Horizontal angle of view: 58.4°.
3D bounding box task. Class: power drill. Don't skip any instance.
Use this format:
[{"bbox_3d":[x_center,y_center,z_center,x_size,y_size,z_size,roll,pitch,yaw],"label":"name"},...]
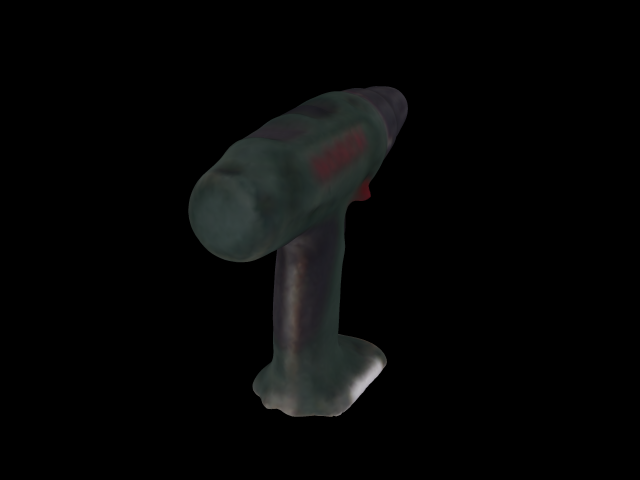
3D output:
[{"bbox_3d":[0.004,0.001,0.400,0.075,0.208,0.230,8,18,27],"label":"power drill"}]
